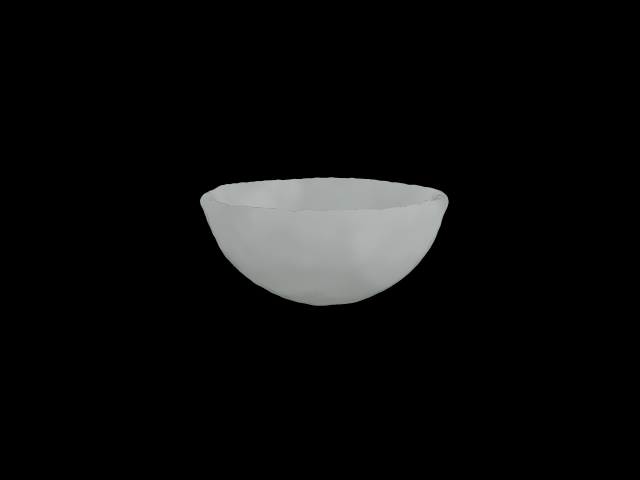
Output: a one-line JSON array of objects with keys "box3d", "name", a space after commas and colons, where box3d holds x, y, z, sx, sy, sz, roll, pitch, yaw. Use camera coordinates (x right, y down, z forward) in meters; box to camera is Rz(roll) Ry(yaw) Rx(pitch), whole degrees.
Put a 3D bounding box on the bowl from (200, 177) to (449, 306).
[{"box3d": [0.004, 0.001, 0.400, 0.167, 0.075, 0.167, 0, 12, 0], "name": "bowl"}]
